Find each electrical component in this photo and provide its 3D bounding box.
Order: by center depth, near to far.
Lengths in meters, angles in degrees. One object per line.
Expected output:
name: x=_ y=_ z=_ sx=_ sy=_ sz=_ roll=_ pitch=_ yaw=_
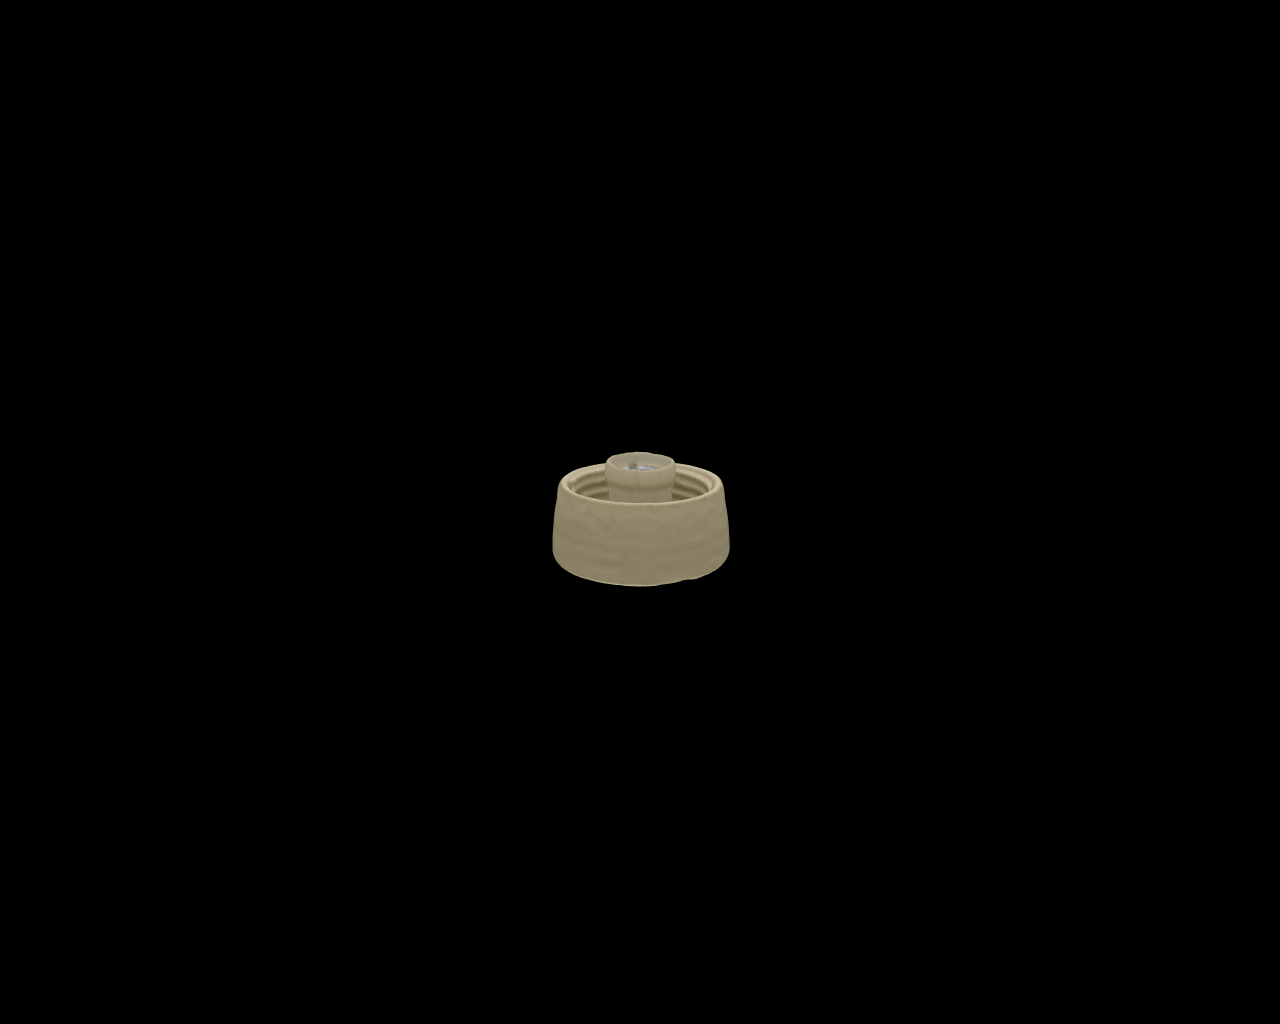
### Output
electrical component: x=0.001 y=-0.003 z=0.650 sx=0.108 sy=0.060 sz=0.108 roll=0 pitch=18 yaw=0
